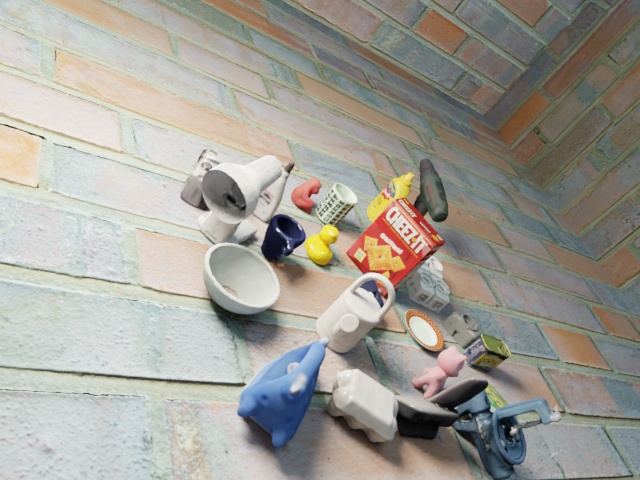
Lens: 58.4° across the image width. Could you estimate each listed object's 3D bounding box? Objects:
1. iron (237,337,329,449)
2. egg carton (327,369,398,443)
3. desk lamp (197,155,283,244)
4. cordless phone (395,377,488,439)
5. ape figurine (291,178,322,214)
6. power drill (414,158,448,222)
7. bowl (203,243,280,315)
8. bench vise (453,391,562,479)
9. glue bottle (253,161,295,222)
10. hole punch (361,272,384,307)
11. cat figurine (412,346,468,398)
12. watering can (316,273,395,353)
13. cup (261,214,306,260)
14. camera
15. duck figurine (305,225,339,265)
[{"bbox_3d":[-0.037,0.239,1.026,0.118,0.141,0.259,41,30,0],"label":"iron"},{"bbox_3d":[0.087,0.325,1.125,0.150,0.069,0.107,35,31,-10],"label":"egg carton"},{"bbox_3d":[-0.176,-0.086,1.223,0.118,0.213,0.204,44,30,6],"label":"desk lamp"},{"bbox_3d":[0.245,0.326,1.186,0.148,0.185,0.094,15,38,-36],"label":"cordless phone"},{"bbox_3d":[-0.030,-0.131,1.566,0.076,0.092,0.078,36,30,-7],"label":"ape figurine"},{"bbox_3d":[0.315,-0.121,1.825,0.076,0.208,0.229,16,38,-36],"label":"power drill"},{"bbox_3d":[-0.167,0.090,1.142,0.168,0.074,0.167,29,32,-20],"label":"bowl"},{"bbox_3d":[0.396,0.387,1.241,0.207,0.219,0.122,48,31,12],"label":"bench vise"},{"bbox_3d":[-0.113,-0.126,1.387,0.078,0.173,0.037,37,30,-6],"label":"glue bottle"},{"bbox_3d":[0.109,0.143,1.366,0.101,0.091,0.109,46,30,9],"label":"hole punch"},{"bbox_3d":[0.290,0.302,1.334,0.067,0.117,0.128,48,31,12],"label":"cat figurine"},{"bbox_3d":[0.083,0.153,1.222,0.101,0.193,0.173,32,31,-15],"label":"watering can"},{"bbox_3d":[-0.091,0.011,1.310,0.092,0.095,0.117,23,35,-28],"label":"cup"},{"bbox_3d":[-0.234,-0.136,1.335,0.137,0.100,0.143,31,31,-16],"label":"camera"},{"bbox_3d":[0.013,0.005,1.443,0.078,0.086,0.104,28,32,-21],"label":"duck figurine"}]
